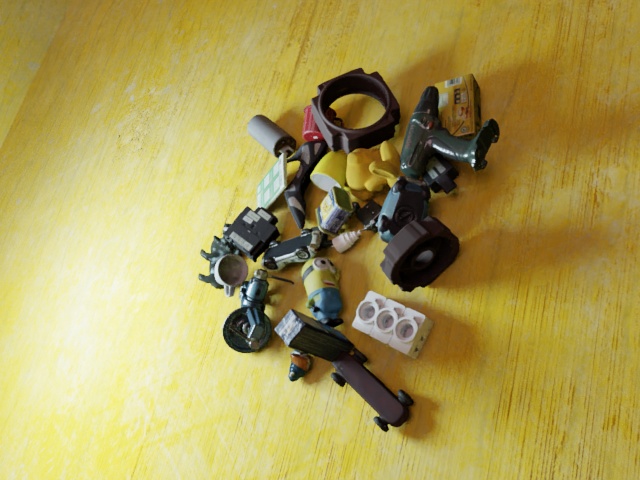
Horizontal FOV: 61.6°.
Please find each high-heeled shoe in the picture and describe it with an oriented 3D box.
[{"bbox_3d":[-0.024,-0.153,1.448,0.145,0.086,0.249,-17,67,6],"label":"high-heeled shoe"}]

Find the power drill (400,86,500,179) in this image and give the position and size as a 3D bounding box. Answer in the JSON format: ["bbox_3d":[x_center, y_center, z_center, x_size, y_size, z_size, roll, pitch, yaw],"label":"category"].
[{"bbox_3d":[0.285,-0.240,1.195,0.208,0.086,0.232,19,79,32],"label":"power drill"}]

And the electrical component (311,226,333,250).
[{"bbox_3d":[-0.003,-0.004,1.386,0.094,0.021,0.063,-10,64,31],"label":"electrical component"}]

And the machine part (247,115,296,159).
[{"bbox_3d":[-0.143,-0.304,1.578,0.079,0.079,0.243,-49,47,4],"label":"machine part"}]

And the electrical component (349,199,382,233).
[{"bbox_3d":[0.119,-0.059,1.321,0.078,0.045,0.102,-41,53,12],"label":"electrical component"}]

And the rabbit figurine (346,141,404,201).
[{"bbox_3d":[0.158,-0.168,1.299,0.173,0.162,0.122,22,68,20],"label":"rabbit figurine"}]

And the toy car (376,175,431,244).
[{"bbox_3d":[0.187,-0.064,1.238,0.109,0.103,0.161,12,91,-8],"label":"toy car"}]

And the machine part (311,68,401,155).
[{"bbox_3d":[0.091,-0.334,1.390,0.201,0.087,0.201,-24,67,-3],"label":"machine part"}]

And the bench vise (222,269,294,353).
[{"bbox_3d":[-0.161,0.189,1.307,0.223,0.129,0.241,-60,16,4],"label":"bench vise"}]

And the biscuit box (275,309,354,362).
[{"bbox_3d":[-0.008,0.214,1.173,0.063,0.202,0.059,-52,49,4],"label":"biscuit box"}]

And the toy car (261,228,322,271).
[{"bbox_3d":[-0.073,0.028,1.374,0.202,0.056,0.073,-19,42,37],"label":"toy car"}]

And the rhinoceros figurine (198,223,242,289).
[{"bbox_3d":[-0.274,0.045,1.504,0.112,0.073,0.190,-6,66,32],"label":"rhinoceros figurine"}]

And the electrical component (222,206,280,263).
[{"bbox_3d":[-0.177,-0.024,1.452,0.115,0.058,0.134,38,75,14],"label":"electrical component"}]

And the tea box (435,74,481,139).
[{"bbox_3d":[0.331,-0.300,1.285,0.098,0.068,0.169,-6,67,31],"label":"tea box"}]

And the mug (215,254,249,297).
[{"bbox_3d":[-0.237,0.094,1.405,0.107,0.081,0.109,164,100,-68],"label":"mug"}]

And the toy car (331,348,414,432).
[{"bbox_3d":[0.108,0.316,1.147,0.202,0.053,0.089,38,86,34],"label":"toy car"}]

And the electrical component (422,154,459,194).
[{"bbox_3d":[0.284,-0.150,1.257,0.075,0.047,0.119,-42,53,10],"label":"electrical component"}]

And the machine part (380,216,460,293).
[{"bbox_3d":[0.211,0.031,1.146,0.179,0.179,0.056,-45,50,7],"label":"machine part"}]

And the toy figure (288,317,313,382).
[{"bbox_3d":[-0.044,0.257,1.259,0.058,0.064,0.154,7,91,29],"label":"toy figure"}]

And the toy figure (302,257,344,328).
[{"bbox_3d":[0.003,0.125,1.287,0.089,0.082,0.180,-21,60,20],"label":"toy figure"}]
